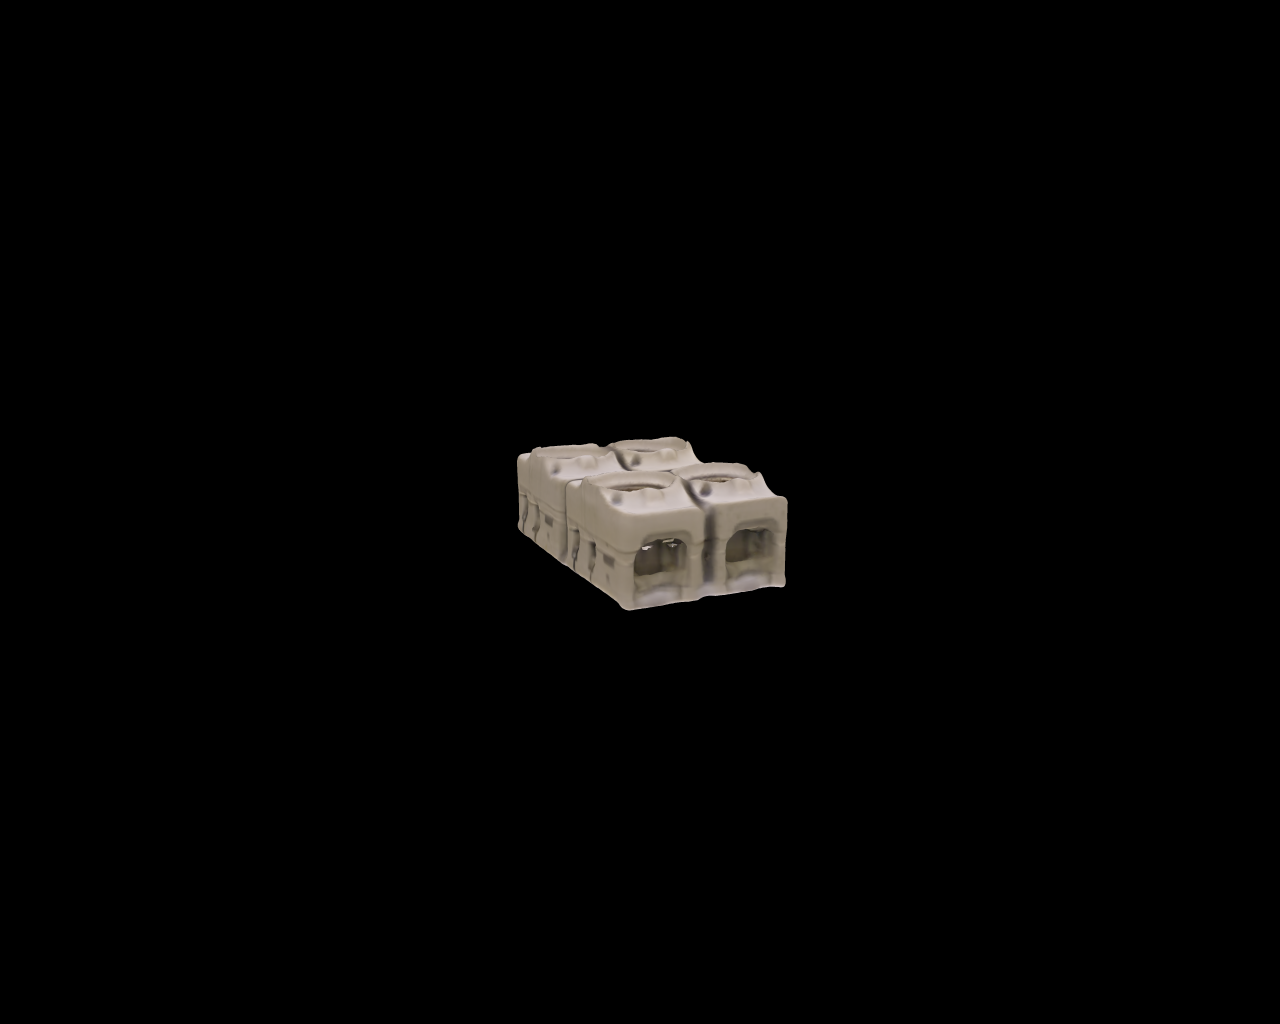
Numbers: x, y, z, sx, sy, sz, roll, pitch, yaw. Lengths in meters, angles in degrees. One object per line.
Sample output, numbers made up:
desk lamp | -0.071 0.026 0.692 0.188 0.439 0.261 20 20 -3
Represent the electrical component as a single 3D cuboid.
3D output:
electrical component | 0.001 -0.003 0.650 0.105 0.060 0.186 -6 15 -23
